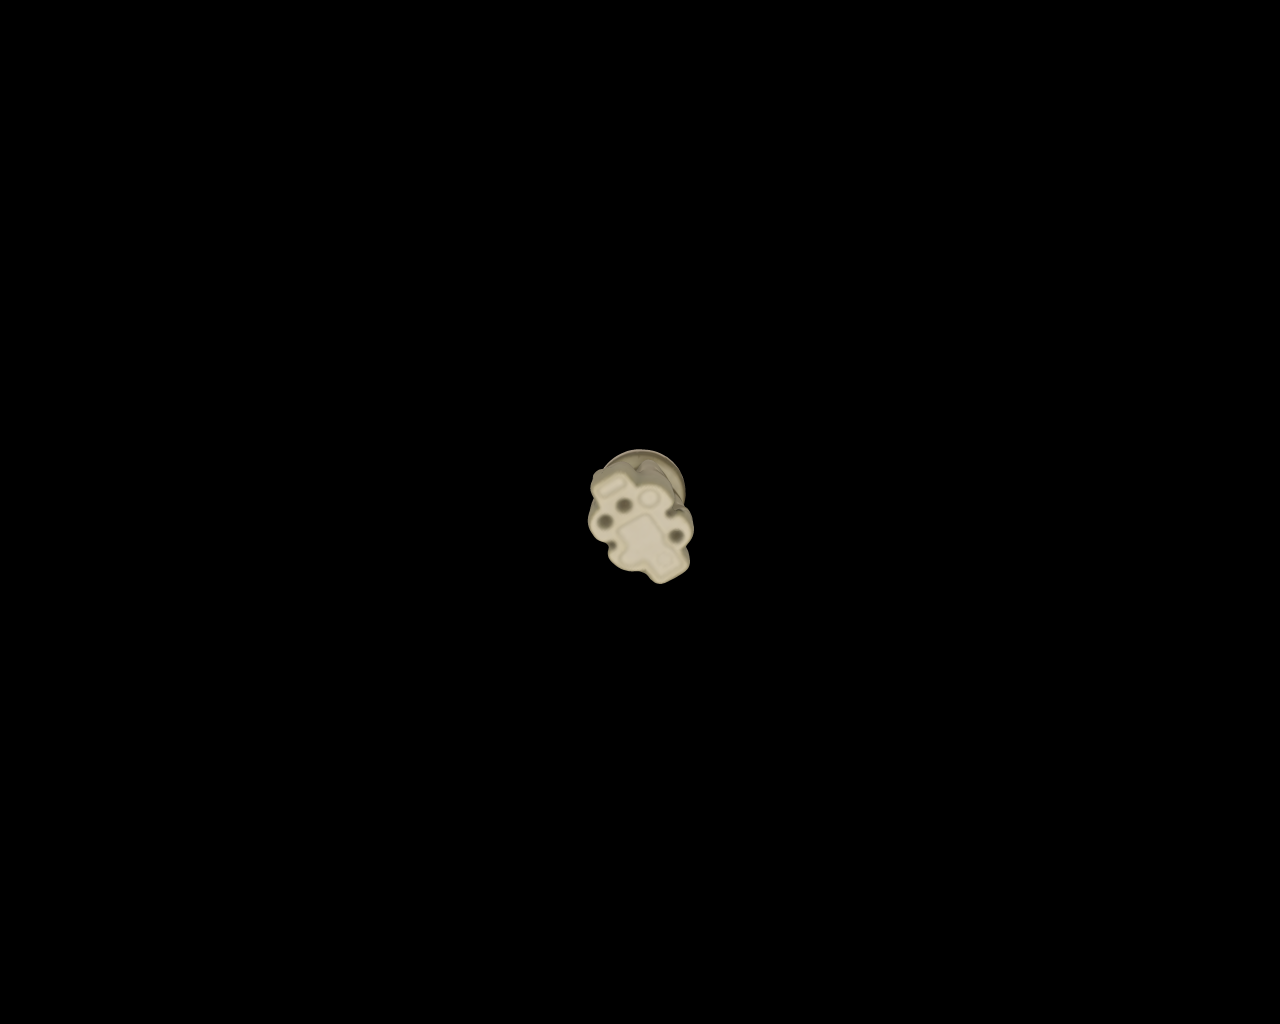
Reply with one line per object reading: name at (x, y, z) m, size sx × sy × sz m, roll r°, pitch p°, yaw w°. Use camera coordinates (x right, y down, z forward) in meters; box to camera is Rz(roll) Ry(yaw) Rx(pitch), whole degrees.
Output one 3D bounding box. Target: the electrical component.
electrical component at (0.001, -0.003, 0.650) m, size 0.058 × 0.078 × 0.057 m, roll -29°, pitch 24°, yaw 14°
